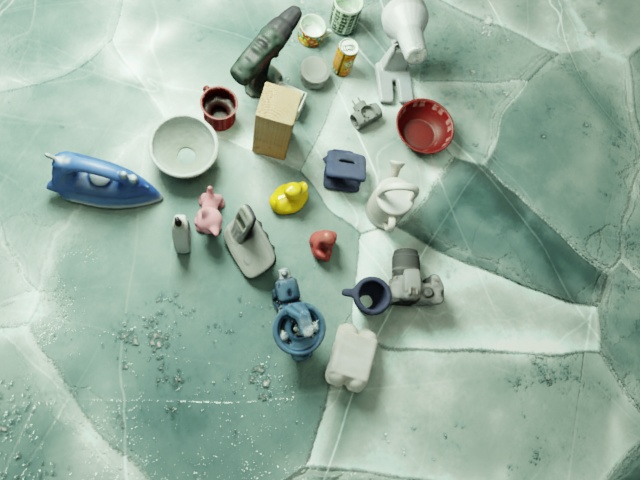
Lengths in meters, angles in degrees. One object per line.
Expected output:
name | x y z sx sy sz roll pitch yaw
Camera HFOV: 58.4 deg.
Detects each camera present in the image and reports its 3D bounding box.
camera | 0.230 0.090 1.403 0.143 0.100 0.137 3 75 -8

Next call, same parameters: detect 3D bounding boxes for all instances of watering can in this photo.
watering can | 0.178 -0.110 1.399 0.101 0.194 0.173 -14 78 -12

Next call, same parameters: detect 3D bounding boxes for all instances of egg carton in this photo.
egg carton | 0.076 0.277 1.344 0.107 0.069 0.150 17 73 -4

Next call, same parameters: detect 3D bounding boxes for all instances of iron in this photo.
iron | -0.499 -0.147 1.324 0.258 0.141 0.119 11 74 -6

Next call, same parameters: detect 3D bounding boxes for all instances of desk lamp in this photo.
desk lamp | 0.220 -0.497 1.500 0.118 0.213 0.203 -4 76 -10

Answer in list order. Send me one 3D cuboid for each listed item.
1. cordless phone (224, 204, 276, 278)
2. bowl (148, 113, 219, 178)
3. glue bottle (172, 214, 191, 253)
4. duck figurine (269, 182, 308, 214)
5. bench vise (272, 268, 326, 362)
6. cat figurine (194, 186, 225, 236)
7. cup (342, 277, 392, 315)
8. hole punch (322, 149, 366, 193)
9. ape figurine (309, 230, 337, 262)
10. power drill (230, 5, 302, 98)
cordless phone | -0.158 0.000 1.319 0.094 0.185 0.147 -31 82 -15
bowl | -0.331 -0.219 1.406 0.167 0.074 0.167 2 75 -9
glue bottle | -0.318 -0.024 1.305 0.037 0.173 0.078 -1 75 -9
duck figurine | -0.074 -0.112 1.414 0.105 0.086 0.077 -27 81 -15
bench vise | -0.064 0.165 1.272 0.122 0.219 0.207 -31 82 -15
cat figurine | -0.262 -0.065 1.354 0.067 0.117 0.128 3 75 -8
cup | 0.104 0.139 1.372 0.118 0.095 0.092 7 74 -7
hole punch | 0.062 -0.184 1.454 0.109 0.091 0.101 8 74 -7
ape figurine | 0.013 0.005 1.395 0.078 0.092 0.076 -39 84 -16
power drill | -0.134 -0.456 1.432 0.075 0.208 0.230 38 73 2
